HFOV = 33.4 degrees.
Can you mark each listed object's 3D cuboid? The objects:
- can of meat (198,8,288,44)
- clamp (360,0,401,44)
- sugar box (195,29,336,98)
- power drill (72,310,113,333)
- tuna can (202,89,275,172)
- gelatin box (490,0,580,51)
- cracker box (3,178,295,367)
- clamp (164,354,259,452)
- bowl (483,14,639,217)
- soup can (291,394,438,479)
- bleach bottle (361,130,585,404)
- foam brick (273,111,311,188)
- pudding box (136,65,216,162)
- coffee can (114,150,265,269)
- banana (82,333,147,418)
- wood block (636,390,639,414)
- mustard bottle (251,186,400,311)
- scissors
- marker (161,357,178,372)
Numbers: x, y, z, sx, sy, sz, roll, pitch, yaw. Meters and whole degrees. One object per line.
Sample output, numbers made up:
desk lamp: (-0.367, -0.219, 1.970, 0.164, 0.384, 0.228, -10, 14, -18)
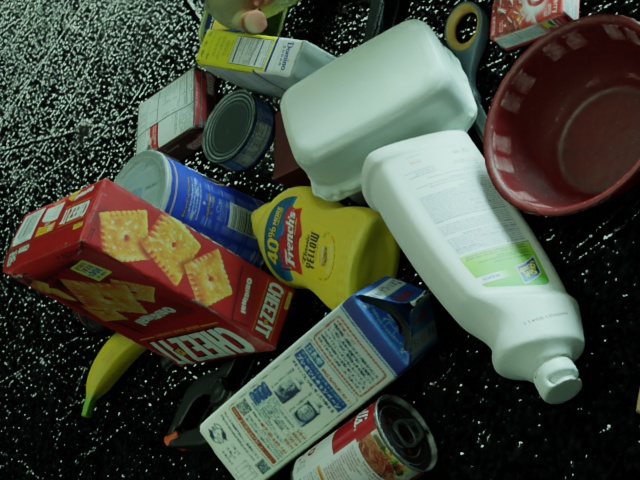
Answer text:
can of meat: (-0.083, -0.262, 1.211, 0.084, 0.057, 0.102, 2, 73, 46)
clamp: (0.084, -0.261, 1.034, 0.165, 0.036, 0.210, -37, 42, 24)
sugar box: (-0.042, -0.176, 1.093, 0.177, 0.093, 0.048, 16, 85, 50)
power drill: (-0.216, 0.012, 1.183, 0.187, 0.057, 0.185, -66, 18, -6)
tuna can: (-0.088, -0.118, 1.161, 0.086, 0.033, 0.086, -24, 55, 39)
gelatin box: (0.184, -0.215, 0.911, 0.073, 0.030, 0.089, -12, 63, 44)
cracker box: (-0.158, 0.039, 0.973, 0.164, 0.213, 0.072, -16, 49, 49)
clamp: (-0.080, 0.151, 1.013, 0.171, 0.039, 0.120, -52, 35, 13)
bowl: (0.204, -0.085, 0.805, 0.162, 0.055, 0.162, -24, 55, 39)
soup can: (0.034, 0.178, 0.850, 0.102, 0.068, 0.068, -41, 45, 28)
bleach bottle: (0.120, 0.021, 0.815, 0.102, 0.068, 0.251, -16, 48, -10)
foam brick: (-0.009, -0.091, 1.047, 0.053, 0.051, 0.078, -21, 57, 39)
pudding box: (-0.170, -0.140, 1.260, 0.114, 0.039, 0.090, -25, 53, 36)
coffee can: (-0.132, -0.018, 1.074, 0.103, 0.140, 0.103, -24, 54, 39)
banana: (-0.196, 0.115, 1.162, 0.198, 0.037, 0.070, -43, 49, 24)
wood block: (0.270, 0.019, 0.653, 0.091, 0.090, 0.206, 1, 72, 47)
mustard bottle: (-0.007, 0.001, 0.989, 0.192, 0.058, 0.096, 24, 109, 52)
scissors: (0.140, -0.142, 0.935, 0.096, 0.016, 0.202, -53, 41, 15)
marker: (-0.124, 0.100, 1.102, 0.121, 0.020, 0.020, -40, 46, 28)
